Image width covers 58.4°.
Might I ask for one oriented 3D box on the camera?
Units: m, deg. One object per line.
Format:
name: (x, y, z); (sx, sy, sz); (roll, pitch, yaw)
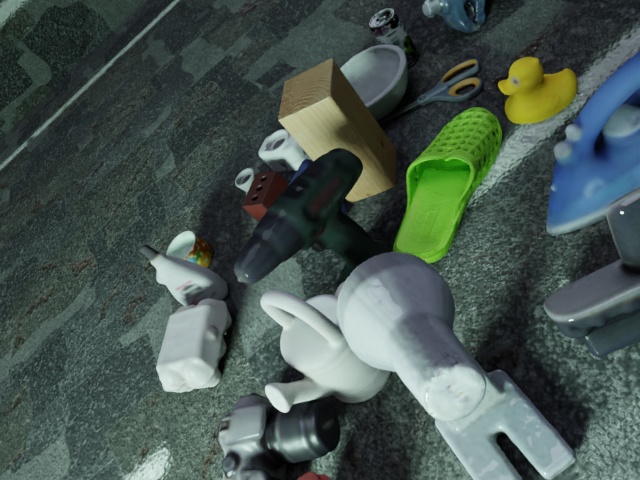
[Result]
camera: (-0.052, 0.251, 0.698); (0.136, 0.101, 0.143); (-21, 46, 25)

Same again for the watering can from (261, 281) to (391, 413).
watering can: (-0.001, 0.124, 0.690); (0.100, 0.195, 0.173); (-11, 51, 33)

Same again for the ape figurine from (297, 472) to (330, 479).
ape figurine: (0.005, 0.284, 0.630); (0.077, 0.092, 0.076); (17, 69, 46)

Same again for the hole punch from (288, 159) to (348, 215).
hole punch: (-0.022, -0.062, 0.941); (0.101, 0.091, 0.108); (-35, 42, 11)

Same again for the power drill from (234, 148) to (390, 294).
power drill: (0.007, 0.003, 0.773); (0.075, 0.209, 0.230); (11, 64, 44)

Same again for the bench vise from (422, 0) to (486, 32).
bench vise: (0.251, -0.479, 0.964); (0.121, 0.220, 0.207); (17, 69, 46)

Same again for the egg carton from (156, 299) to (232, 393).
egg carton: (-0.197, 0.167, 0.911); (0.107, 0.070, 0.150); (-19, 47, 27)

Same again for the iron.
iron: (0.343, -0.130, 0.659); (0.258, 0.142, 0.118); (-43, 41, 1)

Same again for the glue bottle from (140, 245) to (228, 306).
glue bottle: (-0.233, 0.058, 0.952); (0.078, 0.174, 0.037); (-33, 42, 13)

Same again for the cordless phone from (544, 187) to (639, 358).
cordless phone: (0.278, 0.022, 0.552); (0.147, 0.186, 0.094); (-32, 42, 14)

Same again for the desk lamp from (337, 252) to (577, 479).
desk lamp: (0.126, 0.131, 0.565); (0.118, 0.214, 0.202); (-42, 41, 4)

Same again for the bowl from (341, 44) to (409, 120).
bowl: (0.094, -0.266, 1.028); (0.167, 0.075, 0.167); (-22, 46, 24)

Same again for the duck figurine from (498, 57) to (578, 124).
duck figurine: (0.304, -0.222, 0.810); (0.104, 0.086, 0.077); (-19, 47, 27)
